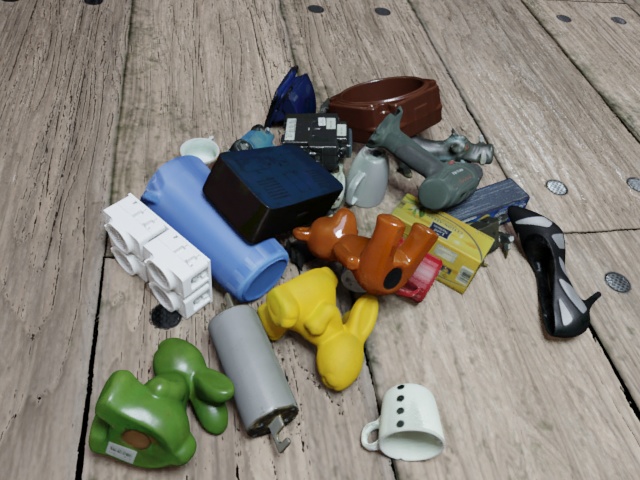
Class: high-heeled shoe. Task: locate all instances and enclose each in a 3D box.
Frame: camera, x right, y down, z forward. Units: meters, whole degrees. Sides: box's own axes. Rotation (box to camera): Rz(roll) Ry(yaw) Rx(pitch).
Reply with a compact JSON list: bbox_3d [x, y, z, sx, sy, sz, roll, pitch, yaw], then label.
[{"bbox_3d":[0.373,0.052,0.925,0.145,0.086,0.249,-24,61,-26],"label":"high-heeled shoe"}]

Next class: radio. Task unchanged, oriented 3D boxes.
[{"bbox_3d":[-0.071,-0.084,0.869,0.131,0.073,0.229,43,29,14],"label":"radio"}]

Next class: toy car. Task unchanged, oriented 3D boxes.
[{"bbox_3d":[0.012,-0.139,1.052,0.074,0.056,0.202,6,49,-4],"label":"toy car"},{"bbox_3d":[-0.125,-0.139,1.012,0.103,0.109,0.162,41,39,-5],"label":"toy car"}]

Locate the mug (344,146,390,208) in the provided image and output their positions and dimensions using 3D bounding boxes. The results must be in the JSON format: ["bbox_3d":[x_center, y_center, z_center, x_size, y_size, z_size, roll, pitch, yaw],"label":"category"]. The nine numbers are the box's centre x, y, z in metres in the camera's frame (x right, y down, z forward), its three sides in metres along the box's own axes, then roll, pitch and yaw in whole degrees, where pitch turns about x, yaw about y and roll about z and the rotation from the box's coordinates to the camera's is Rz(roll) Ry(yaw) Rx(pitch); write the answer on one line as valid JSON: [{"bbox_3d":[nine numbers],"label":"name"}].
[{"bbox_3d":[0.084,-0.120,1.014,0.081,0.107,0.109,36,51,22],"label":"mug"}]

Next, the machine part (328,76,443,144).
[{"bbox_3d":[0.134,-0.275,1.119,0.201,0.087,0.202,-31,32,-30],"label":"machine part"}]

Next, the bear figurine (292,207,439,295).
[{"bbox_3d":[0.059,-0.004,0.820,0.120,0.132,0.196,13,19,-41],"label":"bear figurine"}]

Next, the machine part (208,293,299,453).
[{"bbox_3d":[-0.095,0.178,0.746,0.079,0.079,0.243,-16,54,-21],"label":"machine part"}]

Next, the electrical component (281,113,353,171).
[{"bbox_3d":[-0.006,-0.187,1.019,0.134,0.058,0.115,3,48,2],"label":"electrical component"}]

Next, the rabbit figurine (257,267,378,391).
[{"bbox_3d":[0.008,0.135,0.797,0.162,0.122,0.173,-19,68,-35],"label":"rabbit figurine"}]

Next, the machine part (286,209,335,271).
[{"bbox_3d":[-0.002,-0.003,0.945,0.084,0.039,0.139,44,54,16],"label":"machine part"}]

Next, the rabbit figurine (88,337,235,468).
[{"bbox_3d":[-0.191,0.193,0.696,0.159,0.121,0.170,16,34,0],"label":"rabbit figurine"}]

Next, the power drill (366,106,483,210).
[{"bbox_3d":[0.192,-0.145,0.970,0.207,0.086,0.232,45,35,2],"label":"power drill"}]

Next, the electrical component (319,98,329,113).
[{"bbox_3d":[0.032,-0.295,1.214,0.063,0.021,0.094,22,50,11],"label":"electrical component"}]

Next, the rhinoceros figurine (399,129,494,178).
[{"bbox_3d":[0.251,-0.175,1.087,0.190,0.112,0.073,6,46,7],"label":"rhinoceros figurine"}]

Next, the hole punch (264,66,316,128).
[{"bbox_3d":[-0.054,-0.283,1.134,0.092,0.115,0.142,26,50,3],"label":"hole punch"}]

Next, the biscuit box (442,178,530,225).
[{"bbox_3d":[0.303,-0.055,1.023,0.203,0.059,0.063,-18,53,-23],"label":"biscuit box"}]

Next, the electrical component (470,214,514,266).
[{"bbox_3d":[0.307,0.002,0.973,0.102,0.078,0.045,-17,30,-28],"label":"electrical component"}]

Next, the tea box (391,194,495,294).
[{"bbox_3d":[0.199,0.006,0.929,0.170,0.098,0.068,32,52,16],"label":"tea box"}]
